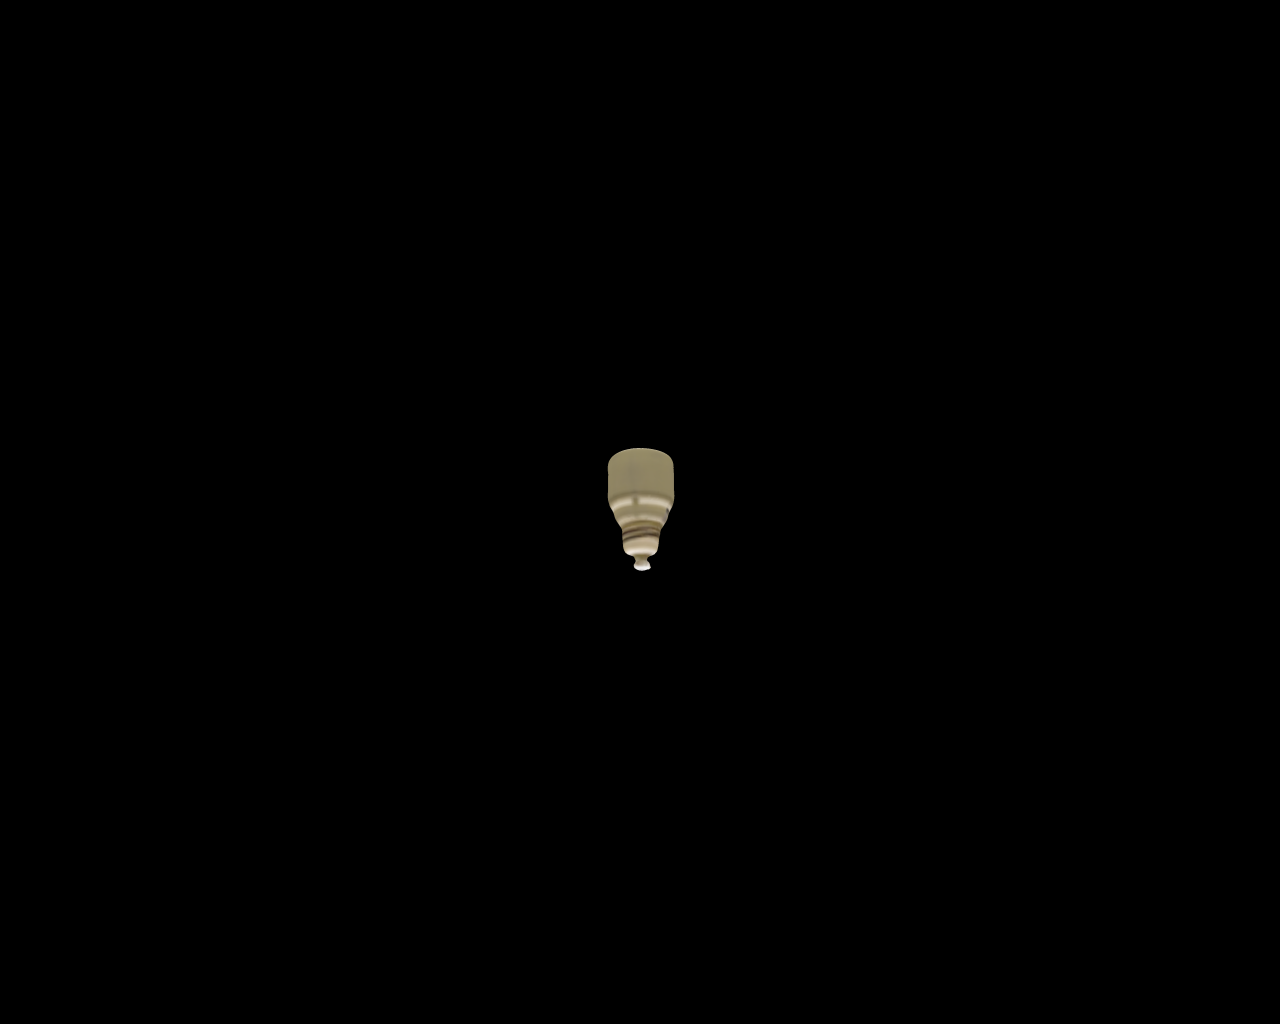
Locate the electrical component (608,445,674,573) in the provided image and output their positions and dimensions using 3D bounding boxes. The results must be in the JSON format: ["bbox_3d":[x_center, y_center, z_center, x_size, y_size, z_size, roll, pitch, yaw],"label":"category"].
[{"bbox_3d":[0.001,-0.003,0.650,0.040,0.078,0.040,0,-18,0],"label":"electrical component"}]
